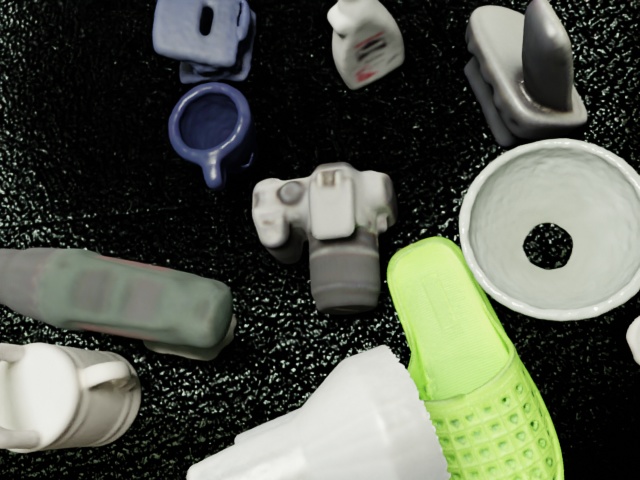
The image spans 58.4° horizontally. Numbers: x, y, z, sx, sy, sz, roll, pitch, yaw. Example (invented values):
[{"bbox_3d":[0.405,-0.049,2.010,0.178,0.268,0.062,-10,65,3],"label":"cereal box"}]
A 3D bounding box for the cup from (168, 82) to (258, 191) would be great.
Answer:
[{"bbox_3d":[-0.104,-0.099,0.628,0.091,0.095,0.118,-12,72,11],"label":"cup"}]

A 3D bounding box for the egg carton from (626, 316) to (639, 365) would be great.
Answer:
[{"bbox_3d":[0.342,0.089,0.472,0.150,0.069,0.107,-26,69,6],"label":"egg carton"}]

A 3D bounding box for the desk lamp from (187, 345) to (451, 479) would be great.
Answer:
[{"bbox_3d":[0.001,0.176,0.457,0.203,0.214,0.118,-25,69,6],"label":"desk lamp"}]

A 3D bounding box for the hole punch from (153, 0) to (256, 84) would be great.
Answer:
[{"bbox_3d":[-0.135,-0.253,0.682,0.101,0.091,0.109,0,74,15],"label":"hole punch"}]

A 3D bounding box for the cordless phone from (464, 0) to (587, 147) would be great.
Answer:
[{"bbox_3d":[0.191,-0.181,0.527,0.094,0.185,0.147,-25,69,7],"label":"cordless phone"}]

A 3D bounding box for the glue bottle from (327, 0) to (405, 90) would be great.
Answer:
[{"bbox_3d":[0.041,-0.223,0.584,0.078,0.173,0.037,-31,69,4],"label":"glue bottle"}]

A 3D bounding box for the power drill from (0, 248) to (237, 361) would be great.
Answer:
[{"bbox_3d":[-0.176,0.062,0.538,0.229,0.209,0.076,5,76,16],"label":"power drill"}]

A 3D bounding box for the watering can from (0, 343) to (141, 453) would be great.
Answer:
[{"bbox_3d":[-0.270,0.154,0.543,0.173,0.194,0.100,-42,68,0],"label":"watering can"}]

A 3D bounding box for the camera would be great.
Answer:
[{"bbox_3d":[0.005,0.002,0.567,0.143,0.101,0.137,-6,73,13],"label":"camera"}]

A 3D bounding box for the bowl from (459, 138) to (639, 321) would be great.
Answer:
[{"bbox_3d":[0.213,-0.003,0.529,0.167,0.075,0.167,-4,73,13],"label":"bowl"}]
